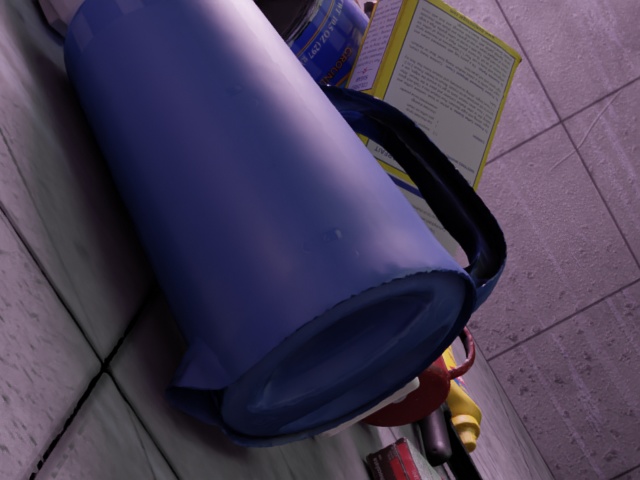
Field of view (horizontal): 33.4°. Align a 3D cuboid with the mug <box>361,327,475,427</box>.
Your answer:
[{"bbox_3d":[0.067,0.094,0.856,0.093,0.117,0.081,94,-15,-47],"label":"mug"}]

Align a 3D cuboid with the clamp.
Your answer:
[{"bbox_3d":[0.125,0.193,1.143,0.164,0.036,0.210,55,10,-41],"label":"clamp"}]

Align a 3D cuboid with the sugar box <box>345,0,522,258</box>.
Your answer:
[{"bbox_3d":[0.051,-0.051,0.635,0.093,0.176,0.048,26,-11,-26],"label":"sugar box"}]

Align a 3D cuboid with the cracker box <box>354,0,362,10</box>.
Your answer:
[{"bbox_3d":[-0.050,-0.202,0.976,0.213,0.164,0.072,52,9,-48],"label":"cracker box"}]

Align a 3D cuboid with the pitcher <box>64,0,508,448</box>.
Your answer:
[{"bbox_3d":[-0.029,-0.032,0.541,0.149,0.145,0.243,20,33,-56],"label":"pitcher"}]

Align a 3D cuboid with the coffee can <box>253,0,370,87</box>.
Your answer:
[{"bbox_3d":[0.006,-0.097,0.697,0.140,0.103,0.103,42,17,-33],"label":"coffee can"}]

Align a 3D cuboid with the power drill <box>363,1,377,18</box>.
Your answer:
[{"bbox_3d":[0.018,-0.118,0.850,0.184,0.188,0.057,12,66,-48],"label":"power drill"}]

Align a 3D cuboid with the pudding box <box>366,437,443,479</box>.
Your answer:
[{"bbox_3d":[0.082,0.210,0.787,0.113,0.039,0.090,50,13,-44],"label":"pudding box"}]

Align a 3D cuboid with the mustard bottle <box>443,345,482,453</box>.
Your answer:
[{"bbox_3d":[0.147,0.178,1.260,0.096,0.058,0.192,58,8,-35],"label":"mustard bottle"}]
